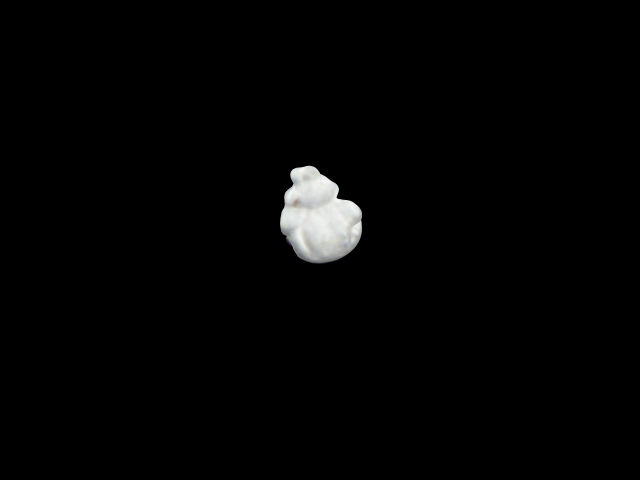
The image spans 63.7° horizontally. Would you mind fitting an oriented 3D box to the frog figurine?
[{"bbox_3d":[0.003,-0.043,0.850,0.137,0.126,0.155,0,-45,0],"label":"frog figurine"}]
